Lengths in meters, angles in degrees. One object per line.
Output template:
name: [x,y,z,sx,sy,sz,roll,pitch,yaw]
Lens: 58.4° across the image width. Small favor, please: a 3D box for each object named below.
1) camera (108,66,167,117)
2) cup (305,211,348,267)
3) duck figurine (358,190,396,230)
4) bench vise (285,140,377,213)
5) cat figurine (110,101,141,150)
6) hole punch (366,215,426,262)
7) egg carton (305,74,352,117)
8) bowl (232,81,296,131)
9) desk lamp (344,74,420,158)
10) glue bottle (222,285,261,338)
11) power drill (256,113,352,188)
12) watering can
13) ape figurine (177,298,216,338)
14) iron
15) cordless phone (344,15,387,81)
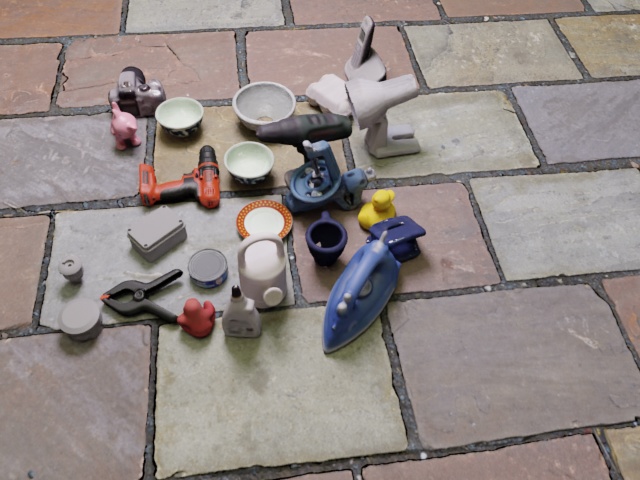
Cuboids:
camera: [-0.487,-0.408,1.528,0.143,0.101,0.136,-6,55,-7]
cup: [0.012,0.005,1.264,0.091,0.095,0.117,-1,54,-4]
duck figurine: [0.136,-0.077,1.336,0.105,0.086,0.077,-36,63,-25]
bench vise: [0.021,-0.159,1.305,0.208,0.220,0.121,-25,59,-19]
cat figurine: [-0.495,-0.293,1.435,0.067,0.118,0.127,-21,58,-17]
hole punch: [0.169,-0.011,1.287,0.109,0.091,0.101,-19,57,-16]
egg carton: [0.040,-0.388,1.563,0.150,0.069,0.107,38,61,22]
bowl: [-0.146,-0.339,1.514,0.167,0.075,0.167,2,54,-2]
desk lamp: [0.157,-0.315,1.429,0.203,0.213,0.117,-10,55,-10]
glue bottle: [-0.156,0.136,1.112,0.078,0.173,0.037,5,54,1]
power drill: [-0.036,-0.210,1.346,0.230,0.208,0.075,-20,58,-16]
watering can: [-0.113,0.055,1.159,0.101,0.194,0.172,-33,62,-24]
ape figurine: [-0.249,0.148,1.147,0.078,0.092,0.076,-12,56,-11]
iron: [0.078,0.101,1.170,0.118,0.141,0.259,25,57,14]
cordless phone: [0.133,-0.508,1.584,0.094,0.185,0.147,-17,57,-15]
